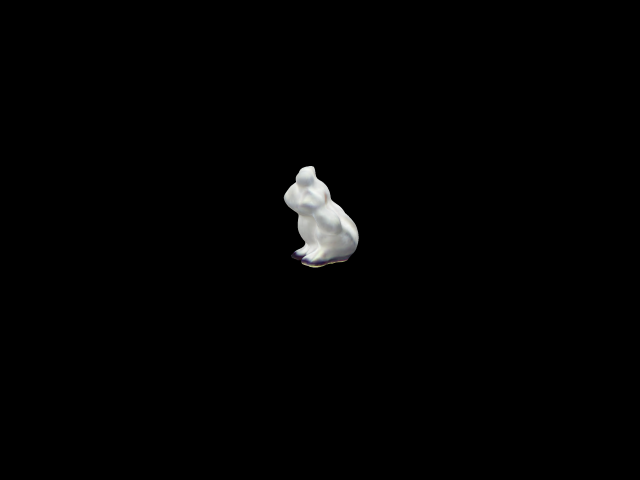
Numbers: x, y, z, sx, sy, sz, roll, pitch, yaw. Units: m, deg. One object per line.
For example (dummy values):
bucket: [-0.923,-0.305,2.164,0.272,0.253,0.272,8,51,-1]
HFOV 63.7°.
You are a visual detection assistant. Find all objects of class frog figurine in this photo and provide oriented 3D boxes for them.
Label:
frog figurine: [0.003,-0.043,0.850,0.123,0.158,0.138,0,9,0]
